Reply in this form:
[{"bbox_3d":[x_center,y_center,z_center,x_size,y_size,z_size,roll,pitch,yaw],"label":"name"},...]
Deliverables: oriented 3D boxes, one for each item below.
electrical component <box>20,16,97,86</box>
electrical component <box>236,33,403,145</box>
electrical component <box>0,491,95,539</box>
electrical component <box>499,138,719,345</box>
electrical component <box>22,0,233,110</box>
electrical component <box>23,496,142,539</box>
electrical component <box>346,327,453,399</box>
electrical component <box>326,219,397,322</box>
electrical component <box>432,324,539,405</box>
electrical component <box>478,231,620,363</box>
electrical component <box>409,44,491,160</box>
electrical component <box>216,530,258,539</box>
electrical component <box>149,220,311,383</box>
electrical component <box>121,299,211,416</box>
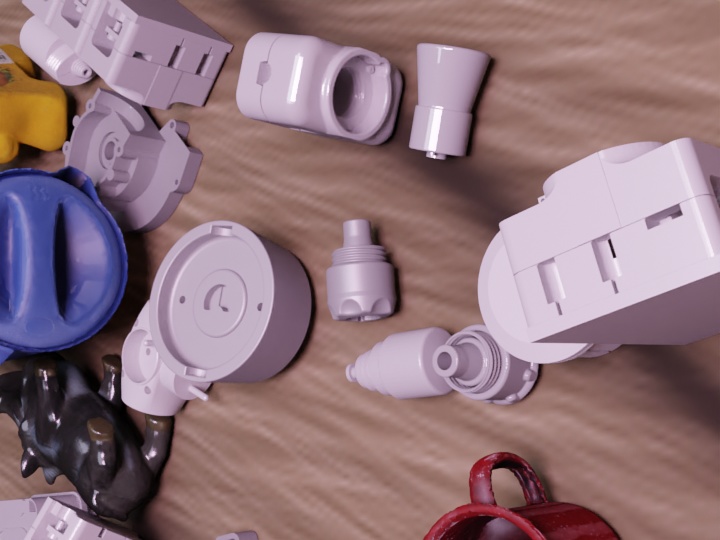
[{"bbox_3d":[-0.252,-0.183,0.915,0.081,0.043,0.043,39,111,37],"label":"electrical component"},{"bbox_3d":[-0.021,-0.111,0.669,0.059,0.095,0.053,15,96,42],"label":"electrical component"},{"bbox_3d":[-0.253,0.237,0.862,0.078,0.057,0.113,-14,77,40],"label":"electrical component"},{"bbox_3d":[0.142,-0.010,0.478,0.089,0.150,0.061,-26,70,37],"label":"electrical component"},{"bbox_3d":[-0.182,-0.185,0.823,0.150,0.089,0.061,42,112,36],"label":"electrical component"},{"bbox_3d":[-0.199,0.211,0.785,0.050,0.089,0.055,17,74,41],"label":"electrical component"},{"bbox_3d":[0.024,0.058,0.648,0.078,0.040,0.040,-12,77,40],"label":"electrical component"},{"bbox_3d":[0.000,0.000,0.674,0.043,0.043,0.062,-13,76,40],"label":"electrical component"},{"bbox_3d":[0.066,0.051,0.598,0.048,0.062,0.048,-6,81,41],"label":"electrical component"},{"bbox_3d":[0.108,0.010,0.573,0.080,0.051,0.080,-5,82,41],"label":"electrical component"},{"bbox_3d":[0.051,-0.099,0.642,0.044,0.044,0.065,16,101,41],"label":"electrical component"},{"bbox_3d":[-0.093,0.219,0.723,0.058,0.057,0.078,-24,70,37],"label":"electrical component"},{"bbox_3d":[-0.083,0.026,0.729,0.108,0.060,0.108,-9,73,32],"label":"electrical component"},{"bbox_3d":[-0.133,0.070,0.783,0.079,0.044,0.077,24,102,40],"label":"electrical component"}]
